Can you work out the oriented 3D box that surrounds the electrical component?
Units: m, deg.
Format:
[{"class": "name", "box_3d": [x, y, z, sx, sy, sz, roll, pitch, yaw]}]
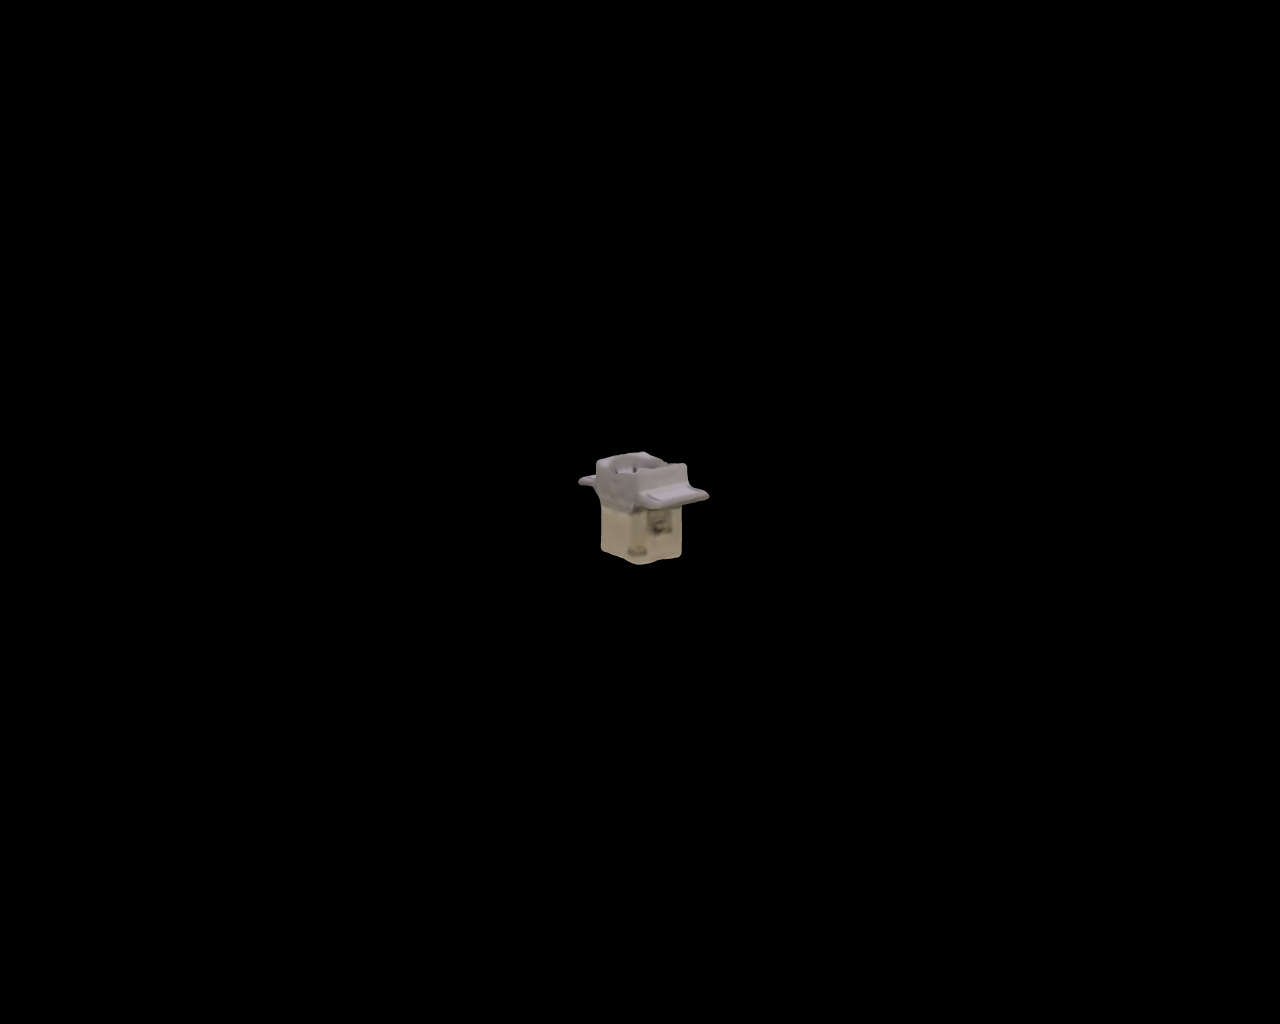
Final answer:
[{"class": "electrical component", "box_3d": [0.001, -0.003, 0.650, 0.042, 0.063, 0.081, -11, 19, -34]}]
